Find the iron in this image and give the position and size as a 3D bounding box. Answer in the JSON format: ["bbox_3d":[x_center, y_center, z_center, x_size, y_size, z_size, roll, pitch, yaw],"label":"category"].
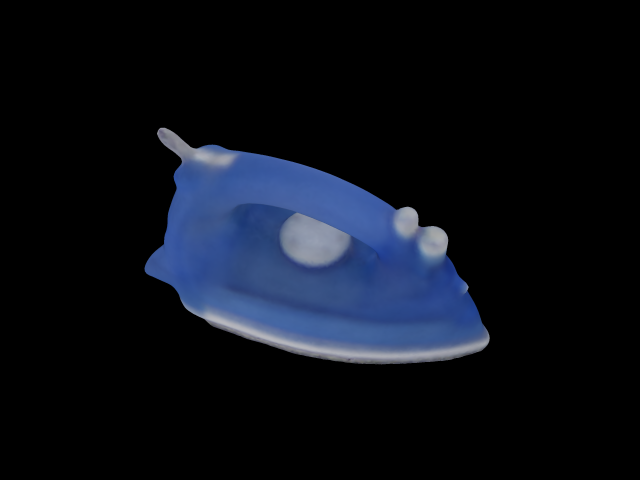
[{"bbox_3d":[0.004,0.001,0.400,0.258,0.141,0.119,15,55,11],"label":"iron"}]
